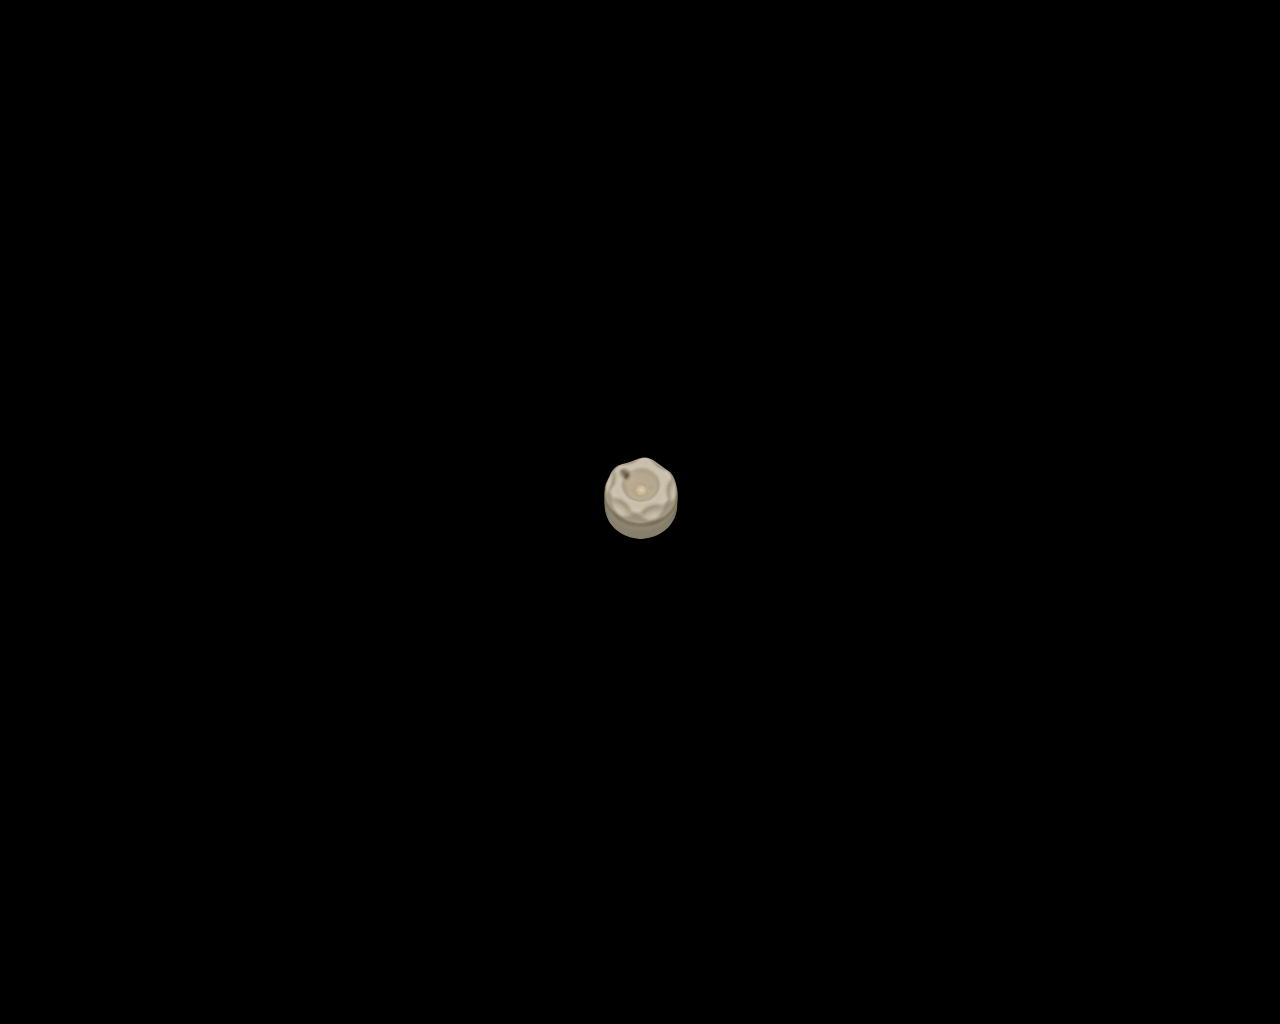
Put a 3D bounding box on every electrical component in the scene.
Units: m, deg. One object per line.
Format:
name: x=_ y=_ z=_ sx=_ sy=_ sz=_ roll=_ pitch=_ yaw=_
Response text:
electrical component: x=0.001 y=-0.003 z=0.650 sx=0.043 sy=0.043 sz=0.062 roll=0 pitch=-28 yaw=0
